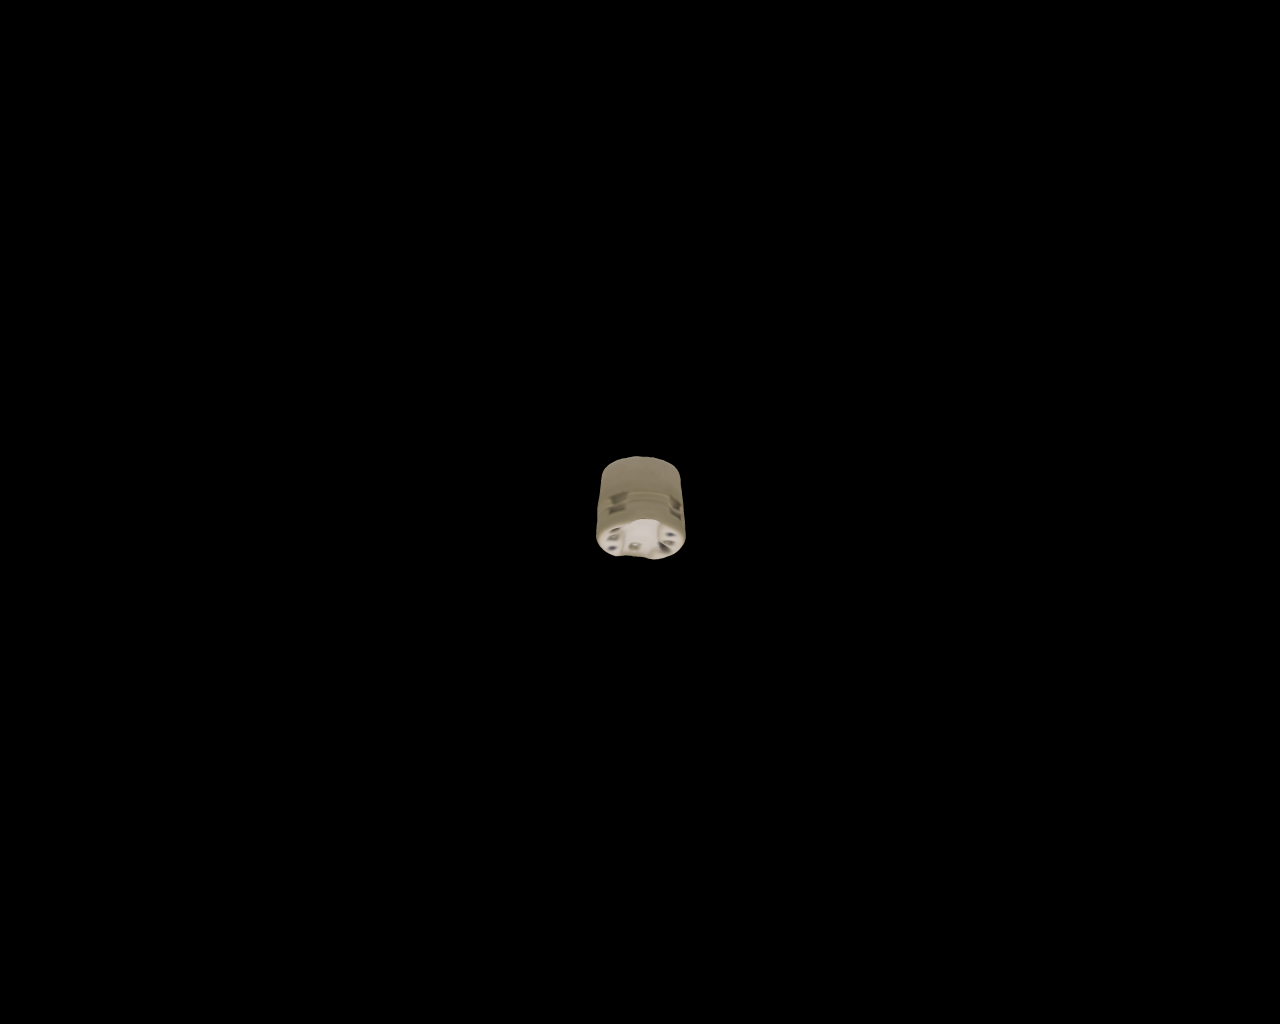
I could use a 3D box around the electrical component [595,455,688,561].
[{"bbox_3d":[0.001,-0.003,0.650,0.055,0.047,0.055,0,-27,0],"label":"electrical component"}]
